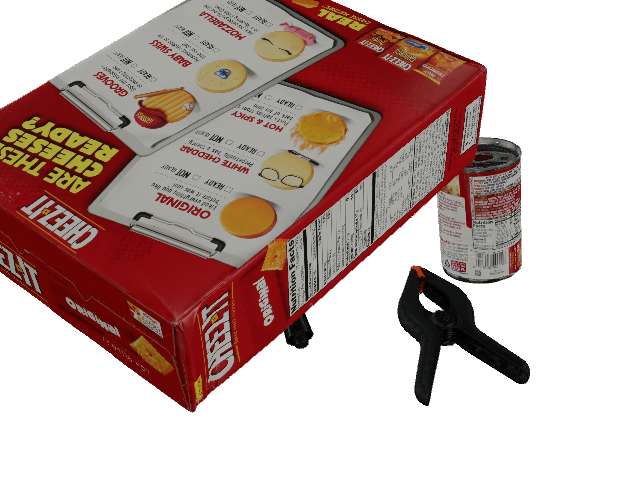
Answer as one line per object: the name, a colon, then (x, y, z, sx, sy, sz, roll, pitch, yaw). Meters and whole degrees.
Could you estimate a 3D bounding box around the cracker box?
cracker box: (-0.047, -0.039, 0.521, 0.164, 0.072, 0.213, 30, 54, 29)

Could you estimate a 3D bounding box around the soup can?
soup can: (0.130, -0.024, 0.867, 0.068, 0.102, 0.068, -5, 25, 2)

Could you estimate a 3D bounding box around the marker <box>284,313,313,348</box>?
marker: (-0.029, 0.021, 0.735, 0.020, 0.121, 0.020, -14, -33, -9)

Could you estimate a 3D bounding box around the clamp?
clamp: (0.138, 0.093, 1.088, 0.120, 0.171, 0.039, 0, -44, -15)
